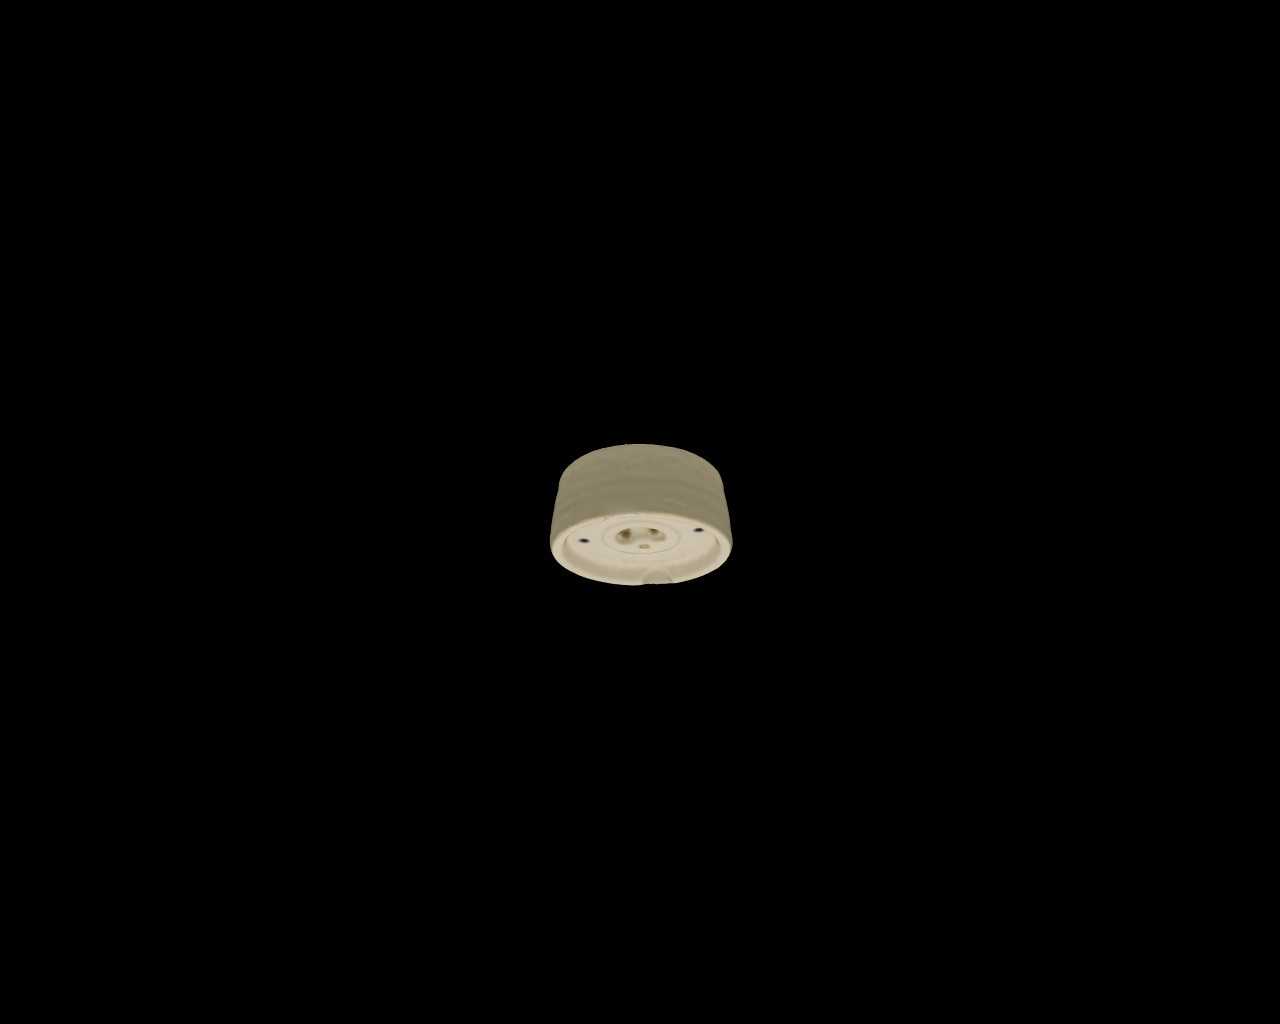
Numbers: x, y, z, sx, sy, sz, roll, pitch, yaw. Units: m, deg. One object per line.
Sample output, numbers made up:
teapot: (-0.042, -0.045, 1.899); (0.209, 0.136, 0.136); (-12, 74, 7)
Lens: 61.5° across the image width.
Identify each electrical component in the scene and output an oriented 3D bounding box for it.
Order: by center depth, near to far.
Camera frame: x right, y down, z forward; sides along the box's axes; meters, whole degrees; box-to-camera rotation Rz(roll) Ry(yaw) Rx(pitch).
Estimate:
electrical component: (0.001, -0.003, 0.650); (0.108, 0.060, 0.108); (0, -26, 0)
